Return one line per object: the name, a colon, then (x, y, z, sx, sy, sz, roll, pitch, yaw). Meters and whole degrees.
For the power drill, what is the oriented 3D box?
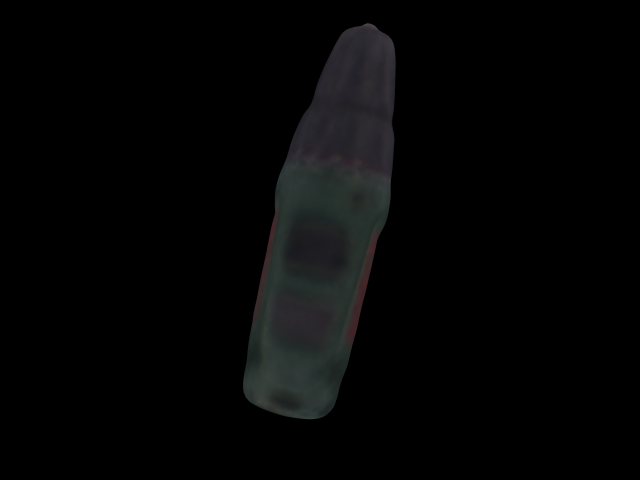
power drill: (0.004, 0.001, 0.400, 0.075, 0.208, 0.230, 11, 79, 3)
